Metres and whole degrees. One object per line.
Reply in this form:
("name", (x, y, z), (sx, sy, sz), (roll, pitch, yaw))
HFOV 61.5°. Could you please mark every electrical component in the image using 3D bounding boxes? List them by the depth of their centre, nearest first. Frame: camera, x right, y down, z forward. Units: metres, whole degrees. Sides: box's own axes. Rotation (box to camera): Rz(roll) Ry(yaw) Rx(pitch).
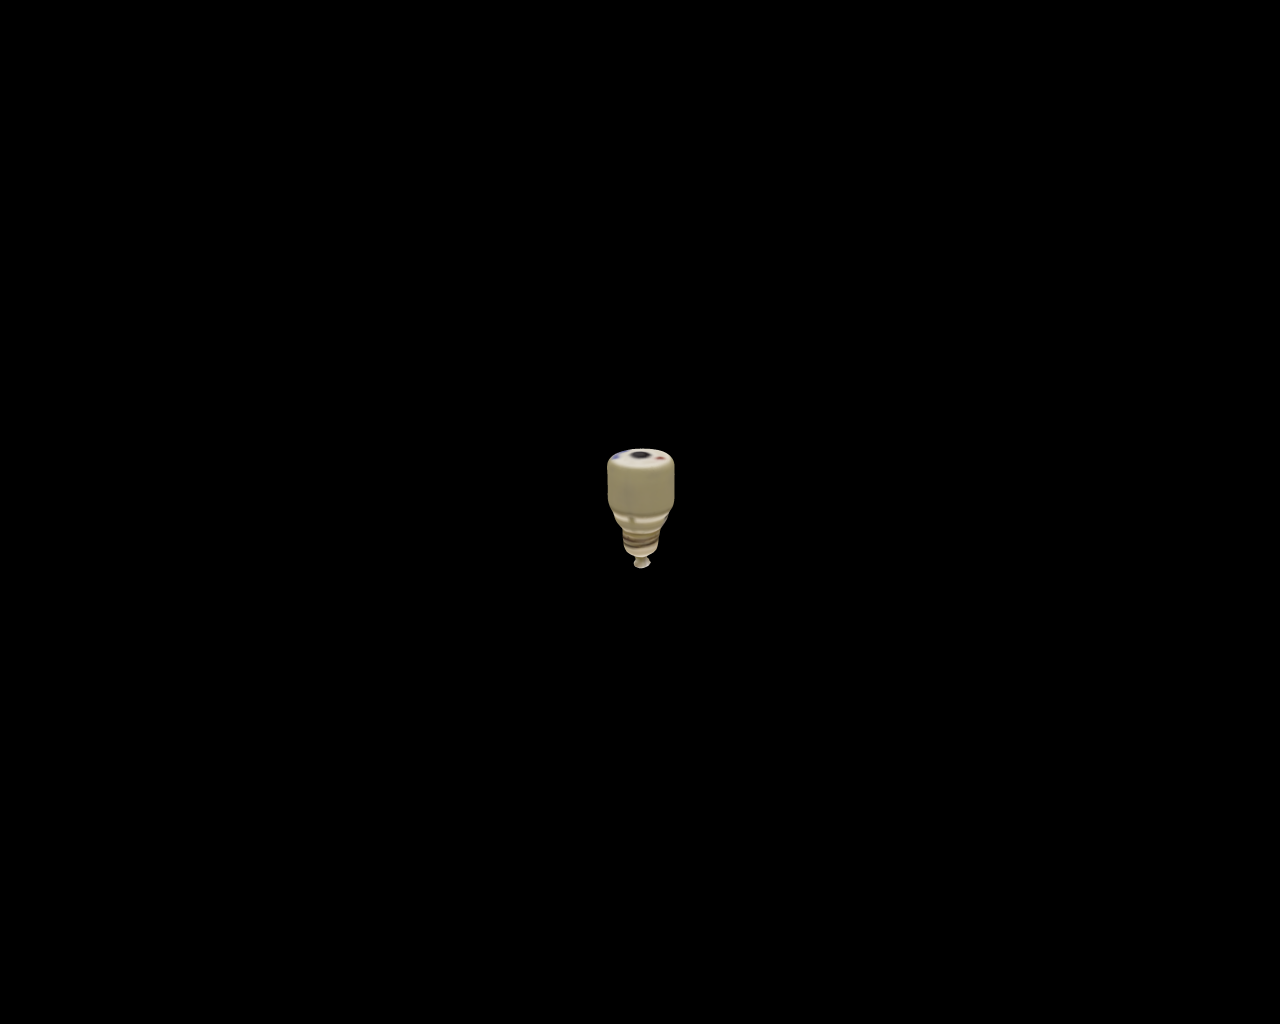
("electrical component", (0.001, -0.003, 0.650), (0.040, 0.078, 0.040), (0, 22, 0))
